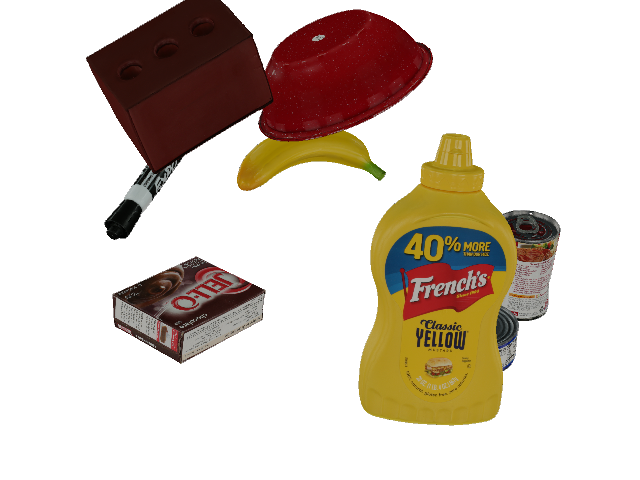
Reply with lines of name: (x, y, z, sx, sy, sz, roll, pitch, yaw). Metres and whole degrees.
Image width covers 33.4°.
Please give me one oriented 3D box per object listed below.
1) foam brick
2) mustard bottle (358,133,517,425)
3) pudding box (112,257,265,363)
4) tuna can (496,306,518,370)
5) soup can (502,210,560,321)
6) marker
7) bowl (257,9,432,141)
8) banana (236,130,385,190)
foam brick: (-0.074, -0.085, 0.566, 0.078, 0.053, 0.051, -33, -35, -10)
mustard bottle: (0.080, 0.025, 0.709, 0.096, 0.192, 0.058, 4, 14, -2)
pudding box: (-0.120, 0.062, 0.981, 0.090, 0.039, 0.113, 23, 33, 32)
tuna can: (0.132, 0.086, 0.950, 0.086, 0.034, 0.086, 0, 26, 0)
soup can: (0.219, 0.027, 1.156, 0.068, 0.102, 0.068, 1, 30, -1)
marker: (-0.119, -0.047, 0.766, 0.020, 0.121, 0.020, 20, -35, 14)
bowl: (0.010, -0.150, 0.907, 0.162, 0.055, 0.162, -20, 28, 11)
banana: (-0.016, -0.090, 1.127, 0.197, 0.037, 0.070, -9, 49, -38)
